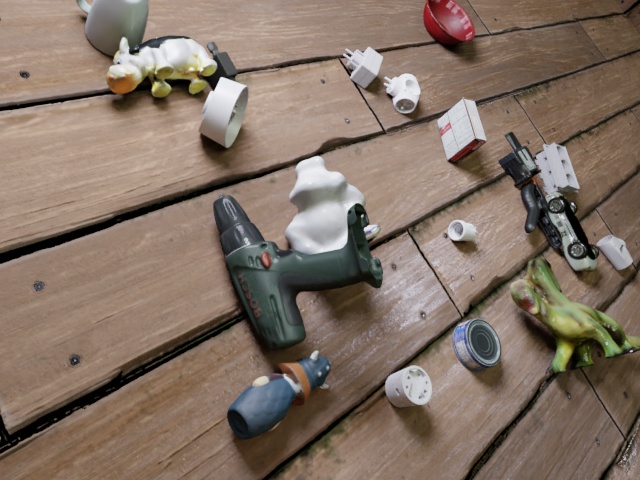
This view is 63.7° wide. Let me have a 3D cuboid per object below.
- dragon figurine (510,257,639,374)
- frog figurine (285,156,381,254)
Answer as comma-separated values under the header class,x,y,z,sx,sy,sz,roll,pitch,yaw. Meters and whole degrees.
class,x,y,z,sx,sy,sz,roll,pitch,yaw
dragon figurine,0.517,0.136,1.050,0.410,0.120,0.247,3,55,-42
frog figurine,0.002,-0.040,0.788,0.161,0.137,0.122,57,7,15
